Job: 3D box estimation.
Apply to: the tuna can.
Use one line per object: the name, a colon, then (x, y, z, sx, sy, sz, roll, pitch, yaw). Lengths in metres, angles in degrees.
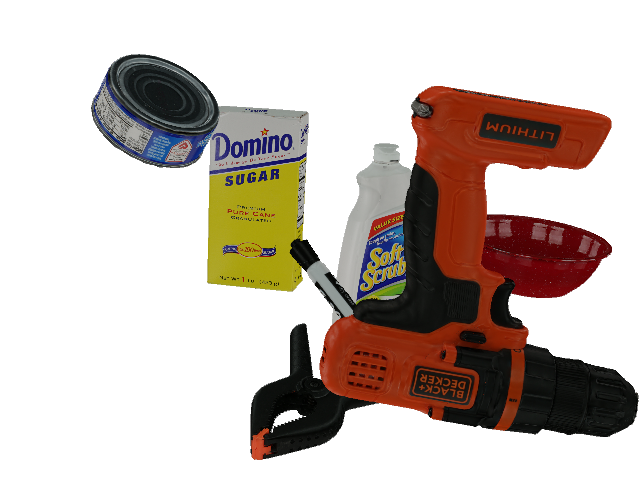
tuna can: (-0.115, -0.092, 0.753, 0.085, 0.086, 0.034, 0, -43, -39)

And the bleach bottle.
bleach bottle: (0.065, 0.009, 1.283, 0.102, 0.251, 0.068, -2, 16, -17)

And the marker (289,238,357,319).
marker: (0.013, 0.046, 0.889, 0.020, 0.121, 0.020, -34, -19, -13)

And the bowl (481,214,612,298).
bowl: (0.220, 0.020, 1.122, 0.162, 0.055, 0.162, 5, 17, -2)

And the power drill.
power drill: (0.104, 0.015, 0.596, 0.184, 0.188, 0.057, 10, 10, -5)

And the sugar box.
sugar box: (-0.063, -0.042, 1.059, 0.093, 0.176, 0.048, 4, 16, 10)

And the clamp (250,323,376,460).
clamp: (0.004, 0.160, 1.085, 0.165, 0.036, 0.209, 15, 30, 21)
